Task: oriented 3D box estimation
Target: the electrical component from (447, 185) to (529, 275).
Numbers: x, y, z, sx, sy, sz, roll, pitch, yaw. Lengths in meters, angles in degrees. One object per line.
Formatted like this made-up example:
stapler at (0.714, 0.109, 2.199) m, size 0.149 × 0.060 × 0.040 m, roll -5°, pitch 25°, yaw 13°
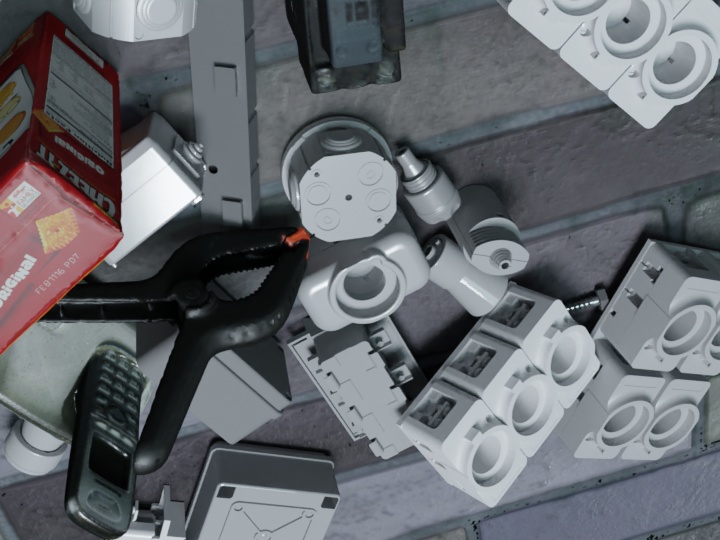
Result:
electrical component at (0.094, -0.024, 0.788) m, size 0.043 × 0.081 × 0.043 m, roll -6°, pitch 124°, yaw -10°

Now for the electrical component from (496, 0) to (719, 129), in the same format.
electrical component at (0.171, -0.174, 0.720) m, size 0.150 × 0.061 × 0.089 m, roll 31°, pitch 111°, yaw -29°

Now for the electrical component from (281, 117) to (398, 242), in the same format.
electrical component at (-0.013, -0.063, 0.755) m, size 0.080 × 0.051 × 0.080 m, roll -7°, pitch 124°, yaw -10°

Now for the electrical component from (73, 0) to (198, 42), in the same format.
electrical component at (-0.132, -0.174, 0.635) m, size 0.080 × 0.080 × 0.051 m, roll 0°, pitch 128°, yaw -14°

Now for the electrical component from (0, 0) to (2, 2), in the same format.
electrical component at (-0.245, -0.196, 0.605) m, size 0.109 × 0.056 × 0.108 m, roll -35°, pitch 124°, yaw 10°

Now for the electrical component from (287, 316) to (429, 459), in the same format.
electrical component at (0.007, 0.088, 0.851) m, size 0.079 × 0.063 × 0.121 m, roll -28°, pitch 125°, yaw 5°

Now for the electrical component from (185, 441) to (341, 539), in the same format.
electrical component at (-0.085, 0.206, 0.911) m, size 0.109 × 0.056 × 0.108 m, roll 10°, pitch 120°, yaw -20°

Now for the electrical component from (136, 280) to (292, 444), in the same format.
electrical component at (-0.107, 0.064, 0.799) m, size 0.057 × 0.078 × 0.113 m, roll -35°, pitch 124°, yaw 13°

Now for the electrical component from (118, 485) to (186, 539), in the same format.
electrical component at (-0.183, 0.224, 0.908) m, size 0.064 × 0.042 × 0.081 m, roll 9°, pitch 119°, yaw -15°

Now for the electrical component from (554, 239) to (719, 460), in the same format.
electrical component at (0.247, 0.074, 0.892) m, size 0.105 × 0.060 × 0.186 m, roll 8°, pitch 121°, yaw -31°

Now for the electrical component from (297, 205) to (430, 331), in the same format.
electrical component at (0.000, 0.000, 0.794) m, size 0.095 × 0.059 × 0.053 m, roll -27°, pitch 125°, yaw 4°

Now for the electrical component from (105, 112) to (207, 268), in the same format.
electrical component at (-0.147, -0.061, 0.712) m, size 0.096 × 0.061 × 0.061 m, roll -37°, pitch 113°, yaw 11°

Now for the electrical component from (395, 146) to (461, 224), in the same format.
electrical component at (0.046, -0.064, 0.779) m, size 0.035 × 0.035 × 0.061 m, roll -34°, pitch 122°, yaw 9°

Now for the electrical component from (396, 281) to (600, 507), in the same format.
electrical component at (0.114, 0.098, 0.846) m, size 0.150 × 0.062 × 0.089 m, roll -49°, pitch 127°, yaw -15°

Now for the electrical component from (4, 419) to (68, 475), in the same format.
electrical component at (-0.242, 0.123, 0.824) m, size 0.045 × 0.045 × 0.055 m, roll 24°, pitch 115°, yaw -26°

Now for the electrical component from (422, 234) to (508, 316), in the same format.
electrical component at (0.076, 0.001, 0.826) m, size 0.065 × 0.044 × 0.044 m, roll 33°, pitch 110°, yaw -24°
